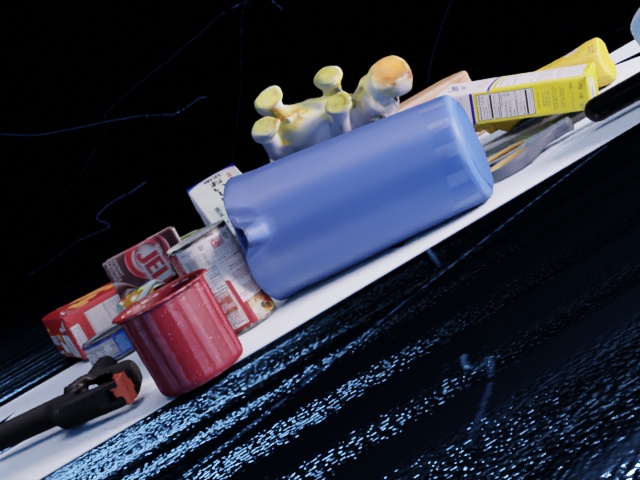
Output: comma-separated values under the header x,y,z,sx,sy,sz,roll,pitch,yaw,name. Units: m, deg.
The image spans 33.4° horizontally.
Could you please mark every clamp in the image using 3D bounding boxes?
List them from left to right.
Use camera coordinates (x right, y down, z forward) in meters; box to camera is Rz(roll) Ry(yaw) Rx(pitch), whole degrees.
x,y,z,sx,sy,sz,roll,pitch,yaw,name
-0.237,0.157,1.032,0.164,0.036,0.210,-34,9,-29,clamp
0.340,-0.166,1.047,0.171,0.039,0.120,-31,12,-34,clamp

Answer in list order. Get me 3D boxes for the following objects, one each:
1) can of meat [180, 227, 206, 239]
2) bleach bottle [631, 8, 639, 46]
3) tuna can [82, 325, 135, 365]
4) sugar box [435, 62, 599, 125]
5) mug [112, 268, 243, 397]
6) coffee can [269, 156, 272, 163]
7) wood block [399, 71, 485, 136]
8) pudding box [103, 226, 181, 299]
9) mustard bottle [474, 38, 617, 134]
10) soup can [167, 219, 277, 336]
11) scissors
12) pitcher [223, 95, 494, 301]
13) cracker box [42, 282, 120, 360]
x,y,z,sx,sy,sz,roll,pitch,yaw,name
-0.170,0.040,1.374,0.102,0.084,0.057,-26,8,27,can of meat
0.398,-0.215,0.997,0.250,0.102,0.068,-26,-20,-37,bleach bottle
-0.248,0.123,1.309,0.086,0.034,0.086,-29,7,3,tuna can
0.230,-0.167,1.243,0.176,0.048,0.093,-8,15,22,sugar box
-0.120,0.080,0.935,0.093,0.081,0.117,-29,8,1,mug
0.025,-0.086,1.203,0.103,0.103,0.140,-25,-24,27,coffee can
0.124,-0.144,1.485,0.205,0.091,0.090,-32,8,-20,wood block
-0.182,0.053,1.224,0.090,0.113,0.039,-29,4,1,pudding box
0.270,-0.183,1.330,0.192,0.058,0.096,-25,8,24,mustard bottle
-0.097,0.040,1.042,0.068,0.102,0.068,-29,8,4,soup can
0.240,-0.107,1.085,0.202,0.016,0.096,-28,10,21,scissors
0.041,-0.046,1.042,0.243,0.145,0.149,-23,41,16,pitcher
-0.271,0.085,1.500,0.213,0.072,0.164,-31,8,-22,cracker box
